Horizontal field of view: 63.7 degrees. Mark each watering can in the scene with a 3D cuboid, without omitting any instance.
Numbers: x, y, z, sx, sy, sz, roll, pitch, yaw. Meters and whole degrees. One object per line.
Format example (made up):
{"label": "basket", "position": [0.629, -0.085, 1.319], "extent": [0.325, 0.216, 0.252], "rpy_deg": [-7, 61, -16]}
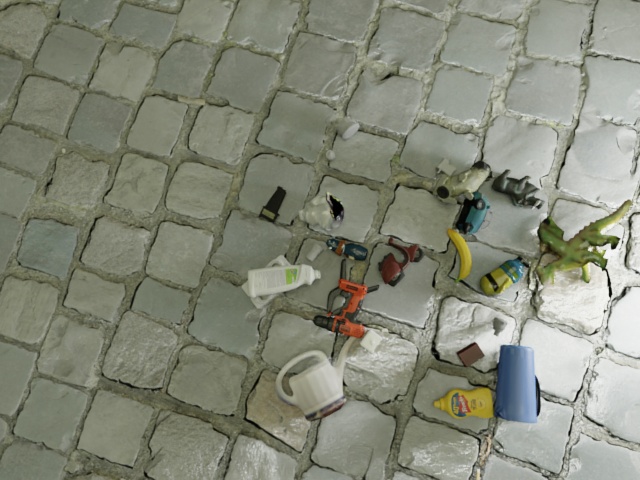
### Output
{"label": "watering can", "position": [0.021, 0.480, 1.783], "extent": [0.349, 0.103, 0.226], "rpy_deg": [-25, 79, -9]}

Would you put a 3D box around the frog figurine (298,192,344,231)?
{"label": "frog figurine", "position": [0.006, -0.096, 1.902], "extent": [0.157, 0.124, 0.138], "rpy_deg": [-27, 87, 37]}

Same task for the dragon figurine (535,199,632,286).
{"label": "dragon figurine", "position": [0.888, -0.006, 1.797], "extent": [0.244, 0.121, 0.413], "rpy_deg": [27, 82, 17]}
